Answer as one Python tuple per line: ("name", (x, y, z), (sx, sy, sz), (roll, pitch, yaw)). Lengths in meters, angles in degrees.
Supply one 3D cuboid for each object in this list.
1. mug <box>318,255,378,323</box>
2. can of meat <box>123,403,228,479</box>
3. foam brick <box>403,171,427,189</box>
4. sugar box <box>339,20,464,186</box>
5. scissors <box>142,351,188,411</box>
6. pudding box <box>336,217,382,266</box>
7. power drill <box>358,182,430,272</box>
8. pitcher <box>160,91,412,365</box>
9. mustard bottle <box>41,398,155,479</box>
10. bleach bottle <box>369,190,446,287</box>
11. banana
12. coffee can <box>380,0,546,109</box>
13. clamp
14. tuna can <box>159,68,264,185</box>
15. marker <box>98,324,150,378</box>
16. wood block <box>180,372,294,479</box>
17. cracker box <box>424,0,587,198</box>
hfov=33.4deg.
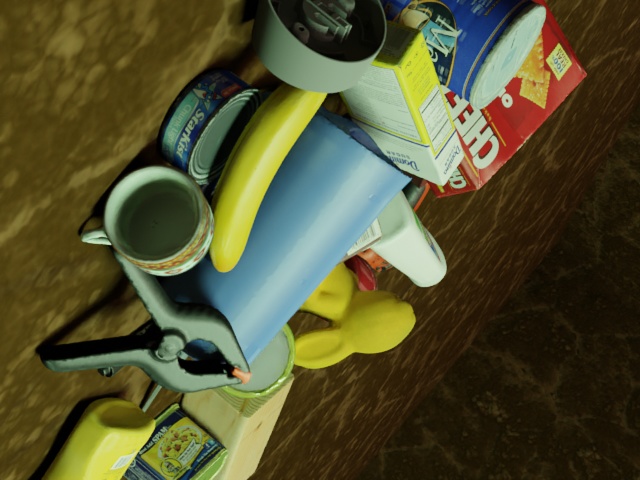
("mug", (0.018, 0.038, 1.292), (0.081, 0.093, 0.117), (47, 48, -69))
("can of meat", (-0.164, 0.245, 1.191), (0.101, 0.084, 0.057), (-39, 159, -44))
("foam brick", (0.111, -0.111, 1.229), (0.051, 0.078, 0.053), (-34, 159, -29))
("sugar box", (0.065, -0.125, 0.946), (0.048, 0.093, 0.176), (-55, 148, -14))
("scissors", (-0.134, 0.105, 1.096), (0.202, 0.016, 0.096), (-55, -179, 43))
("pudding box", (-0.007, 0.001, 1.073), (0.113, 0.090, 0.039), (-27, 112, -25))
("power drill", (0.120, -0.039, 1.459), (0.188, 0.057, 0.184), (-56, 164, 7))
("pitcher", (-0.049, -0.009, 0.932), (0.243, 0.149, 0.145), (-52, 180, 8))
("mustard bottle", (-0.237, 0.242, 1.017), (0.192, 0.058, 0.096), (-56, 165, 8))
("bleach bottle", (0.105, -0.004, 1.323), (0.068, 0.102, 0.250), (-30, 156, 10))
("banana", (-0.043, -0.057, 0.825), (0.069, 0.037, 0.198), (14, 114, -52))
("coffee can", (0.110, -0.195, 0.932), (0.102, 0.140, 0.103), (-48, 164, -19))
("clamp", (-0.125, 0.069, 0.859), (0.171, 0.039, 0.120), (17, 114, -29))
("tuna can", (-0.082, -0.086, 0.807), (0.086, 0.034, 0.086), (-48, 164, -19))
("marker", (-0.161, 0.091, 0.988), (0.120, 0.020, 0.020), (-38, 158, -45))
("wood block", (-0.113, 0.220, 1.273), (0.090, 0.090, 0.206), (-38, 158, -42))
("cracker box", (0.159, -0.172, 1.076), (0.213, 0.164, 0.072), (-45, -160, -31))
